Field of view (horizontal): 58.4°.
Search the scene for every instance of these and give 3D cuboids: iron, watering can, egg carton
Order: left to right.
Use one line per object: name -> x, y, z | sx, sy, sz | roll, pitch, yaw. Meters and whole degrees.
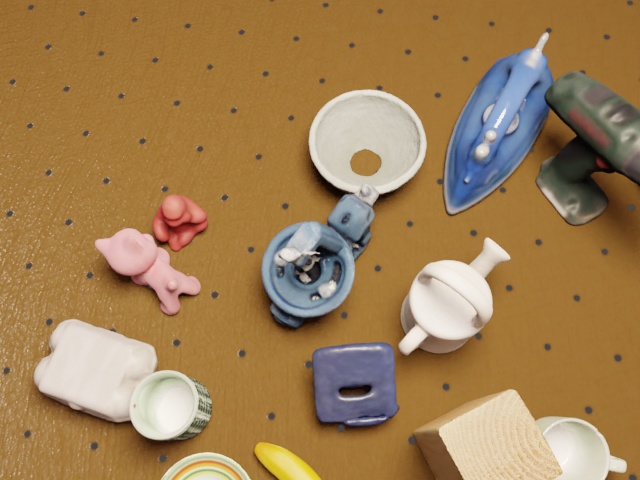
egg carton -> -0.293, 0.171, 0.751 | 0.150, 0.069, 0.107 | 16, 72, 7
watering can -> 0.161, 0.070, 0.706 | 0.100, 0.194, 0.173 | 21, 73, 9
iron -> 0.253, -0.164, 0.810 | 0.118, 0.141, 0.258 | 27, 74, 11

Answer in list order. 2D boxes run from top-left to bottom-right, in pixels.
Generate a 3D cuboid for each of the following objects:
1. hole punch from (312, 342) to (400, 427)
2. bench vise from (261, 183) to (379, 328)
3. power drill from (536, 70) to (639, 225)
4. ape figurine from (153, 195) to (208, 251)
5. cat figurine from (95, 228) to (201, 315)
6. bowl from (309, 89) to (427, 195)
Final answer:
hole punch -> 0.046, 0.183, 0.725 | 0.108, 0.091, 0.101 | -5, 71, 0
bench vise -> -0.005, -0.001, 0.721 | 0.121, 0.220, 0.207 | 17, 73, 8
power drill -> 0.370, -0.101, 0.750 | 0.076, 0.208, 0.229 | -31, 73, -8
ape figurine -> -0.200, -0.034, 0.805 | 0.078, 0.092, 0.076 | -3, 71, 1
cat figurine -> -0.233, 0.033, 0.770 | 0.127, 0.118, 0.067 | 37, 76, 13
bowl -> 0.067, -0.130, 0.839 | 0.167, 0.075, 0.167 | 0, 71, 2
